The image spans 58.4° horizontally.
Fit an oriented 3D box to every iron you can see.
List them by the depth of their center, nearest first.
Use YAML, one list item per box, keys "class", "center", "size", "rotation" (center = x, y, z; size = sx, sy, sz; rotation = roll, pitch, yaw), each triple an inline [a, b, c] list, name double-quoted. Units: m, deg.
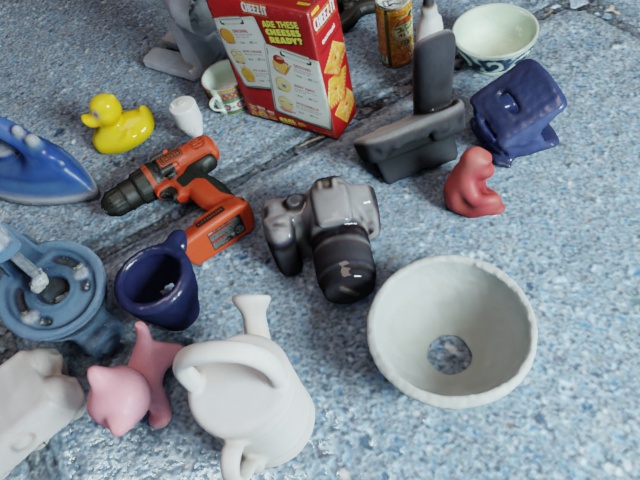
- class: "iron"
  center: [-0.455, -0.138, 0.848]
  size: [0.257, 0.142, 0.119]
  rotation: [15, 60, 22]

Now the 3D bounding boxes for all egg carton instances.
- class: "egg carton"
  center: [-0.338, 0.195, 0.634]
  size: [0.150, 0.069, 0.107]
  rotation: [-40, 57, -16]

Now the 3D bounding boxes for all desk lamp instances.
- class: "desk lamp"
  center: [-0.225, -0.366, 0.914]
  size: [0.202, 0.214, 0.118]
  rotation: [20, 62, 24]

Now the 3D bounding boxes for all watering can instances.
- class: "watering can"
  center: [-0.074, 0.134, 0.542]
  size: [0.101, 0.194, 0.172]
  rotation: [-21, 54, -2]

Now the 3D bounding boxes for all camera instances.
- class: "camera"
  center: [0.006, 0.002, 0.675]
  size: [0.143, 0.101, 0.136]
  rotation: [-13, 54, 3]

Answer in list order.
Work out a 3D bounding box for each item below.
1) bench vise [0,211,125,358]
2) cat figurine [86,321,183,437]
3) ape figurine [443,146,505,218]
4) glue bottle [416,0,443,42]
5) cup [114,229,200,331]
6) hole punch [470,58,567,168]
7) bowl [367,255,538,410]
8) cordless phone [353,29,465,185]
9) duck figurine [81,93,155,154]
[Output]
- class: "bench vise"
  center: [-0.342, 0.037, 0.652]
  size: [0.206, 0.220, 0.121]
  rotation: [15, 60, 21]
- class: "cat figurine"
  center: [-0.199, 0.149, 0.606]
  size: [0.067, 0.118, 0.128]
  rotation: [2, 56, 14]
- class: "ape figurine"
  center: [0.188, -0.075, 0.695]
  size: [0.076, 0.092, 0.078]
  rotation: [1, 56, 13]
- class: "glue bottle"
  center: [0.152, -0.275, 0.793]
  size: [0.037, 0.173, 0.078]
  rotation: [4, 56, 15]
- class: "cup"
  center: [-0.177, 0.055, 0.681]
  size: [0.091, 0.095, 0.118]
  rotation: [8, 58, 17]
- class: "hole punch"
  center: [0.253, -0.166, 0.745]
  size: [0.101, 0.091, 0.108]
  rotation: [-19, 54, -1]
- class: "bowl"
  center: [0.134, 0.103, 0.593]
  size: [0.167, 0.075, 0.167]
  rotation: [-6, 54, 8]
- class: "cordless phone"
  center: [0.109, -0.173, 0.723]
  size: [0.147, 0.185, 0.094]
  rotation: [-26, 54, -6]
- class: "duck figurine"
  center: [-0.317, -0.191, 0.890]
  size: [0.104, 0.086, 0.077]
  rotation: [-24, 54, -5]
